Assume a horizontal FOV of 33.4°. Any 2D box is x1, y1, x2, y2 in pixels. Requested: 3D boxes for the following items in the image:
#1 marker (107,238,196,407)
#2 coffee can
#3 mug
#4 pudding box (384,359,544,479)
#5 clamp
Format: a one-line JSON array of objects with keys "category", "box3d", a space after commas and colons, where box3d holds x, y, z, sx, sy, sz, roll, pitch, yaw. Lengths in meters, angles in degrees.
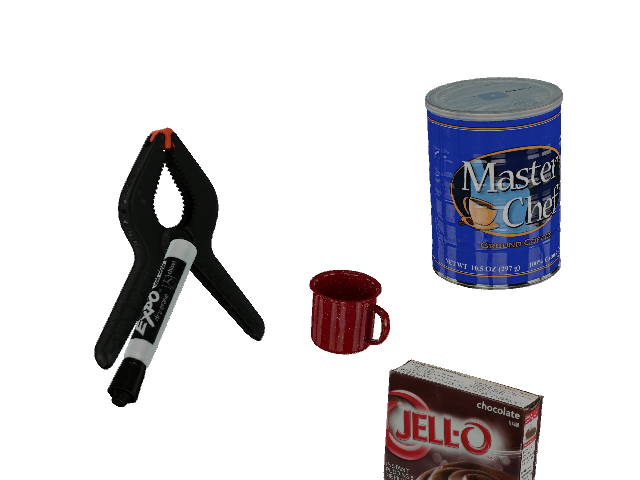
[{"category": "marker", "box3d": [-0.106, 0.051, 0.674, 0.020, 0.121, 0.020, 12, -36, 9]}, {"category": "coffee can", "box3d": [0.135, -0.046, 0.829, 0.103, 0.140, 0.103, -4, 22, 2]}, {"category": "mug", "box3d": [0.040, 0.097, 1.376, 0.117, 0.081, 0.093, 19, 28, 31]}, {"category": "pudding box", "box3d": [0.103, 0.145, 0.785, 0.114, 0.090, 0.039, 11, 19, 30]}, {"category": "clamp", "box3d": [-0.123, 0.006, 0.956, 0.164, 0.210, 0.036, 1, -1, -34]}]
